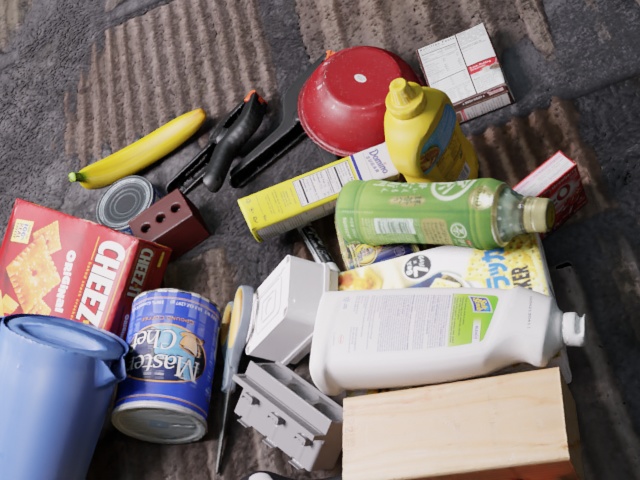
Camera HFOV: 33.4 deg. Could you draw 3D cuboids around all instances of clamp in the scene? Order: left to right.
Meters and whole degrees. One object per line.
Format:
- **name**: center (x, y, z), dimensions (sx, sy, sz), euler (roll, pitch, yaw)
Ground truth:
- **clamp**: center (-0.128, -0.117, 1.350), dimensions (0.120, 0.039, 0.171), euler (-6, 42, 46)
- **clamp**: center (-0.023, -0.142, 1.325), dimensions (0.165, 0.036, 0.210), euler (1, 62, 24)

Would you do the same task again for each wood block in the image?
- **wood block**: center (0.132, 0.190, 0.995), dimensions (0.206, 0.090, 0.090), euler (-11, 56, 18)

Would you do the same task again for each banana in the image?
- **banana**: center (-0.235, -0.112, 1.389), dimensions (0.197, 0.037, 0.070), euler (-31, 5, -16)

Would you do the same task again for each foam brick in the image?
- **foam brick**: center (-0.184, -0.014, 1.308), dimensions (0.078, 0.051, 0.053), euler (-34, 51, 1)

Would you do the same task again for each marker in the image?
- **marker**: center (-0.008, 0.001, 1.234), dimensions (0.020, 0.020, 0.121), euler (-33, 51, 2)

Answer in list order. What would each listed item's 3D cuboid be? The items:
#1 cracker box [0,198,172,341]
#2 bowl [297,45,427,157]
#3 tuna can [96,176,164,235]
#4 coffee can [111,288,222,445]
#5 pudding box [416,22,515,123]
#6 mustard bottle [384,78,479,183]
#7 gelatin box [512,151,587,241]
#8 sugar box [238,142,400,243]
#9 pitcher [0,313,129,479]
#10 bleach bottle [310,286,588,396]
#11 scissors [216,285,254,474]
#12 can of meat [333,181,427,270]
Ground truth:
- **cracker box**: center (-0.298, 0.055, 1.273), dimensions (0.214, 0.072, 0.164), euler (17, 88, 34)
- **bowl**: center (0.051, -0.178, 1.272), dimensions (0.162, 0.055, 0.162), euler (-2, 60, 4)
- **tuna can**: center (-0.242, -0.039, 1.364), dimensions (0.086, 0.033, 0.086), euler (-13, 54, 18)
- **coffee can**: center (-0.166, 0.138, 1.165), dimensions (0.103, 0.102, 0.140), euler (-9, 56, 20)
- **pudding box**: center (0.171, -0.196, 1.268), dimensions (0.090, 0.039, 0.113), euler (-21, 50, 12)
- **mustard bottle**: center (0.113, -0.106, 1.136), dimensions (0.058, 0.191, 0.096), euler (18, 68, 33)
- **gelatin box**: center (0.232, -0.039, 1.111), dimensions (0.089, 0.073, 0.030), euler (-39, 51, -3)
- **sugar box**: center (0.001, -0.053, 1.196), dimensions (0.176, 0.093, 0.048), euler (-24, 82, -1)
- **pitcher**: center (-0.303, 0.202, 1.124), dimensions (0.149, 0.144, 0.243), euler (-147, 72, -70)
- **bleach bottle**: center (0.121, 0.094, 0.998), dimensions (0.251, 0.068, 0.102), euler (-3, 59, 21)
- **scissors**: center (-0.103, 0.149, 1.175), dimensions (0.096, 0.016, 0.202), euler (180, 102, -73)
- **can of meat**: center (0.068, -0.003, 1.178), dimensions (0.084, 0.057, 0.102), euler (-22, 52, 14)
